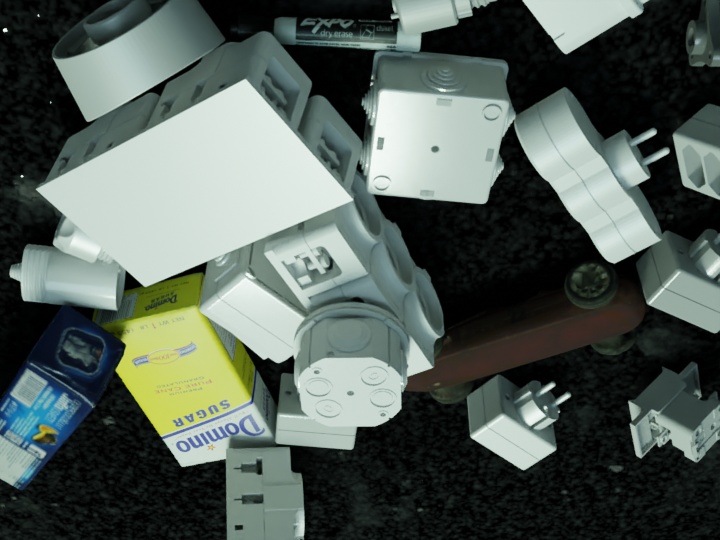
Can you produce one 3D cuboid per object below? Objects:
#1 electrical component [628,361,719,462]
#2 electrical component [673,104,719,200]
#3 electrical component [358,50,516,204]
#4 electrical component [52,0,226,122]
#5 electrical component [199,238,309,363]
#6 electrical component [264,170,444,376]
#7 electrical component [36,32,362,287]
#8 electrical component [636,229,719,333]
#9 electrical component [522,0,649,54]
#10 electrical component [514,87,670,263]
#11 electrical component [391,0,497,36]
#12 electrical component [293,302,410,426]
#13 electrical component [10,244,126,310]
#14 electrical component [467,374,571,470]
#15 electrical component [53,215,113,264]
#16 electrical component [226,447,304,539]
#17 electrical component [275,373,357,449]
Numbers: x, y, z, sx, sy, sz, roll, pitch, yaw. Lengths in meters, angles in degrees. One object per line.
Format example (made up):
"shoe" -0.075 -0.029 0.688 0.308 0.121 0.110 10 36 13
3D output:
"electrical component" 0.260 0.119 0.873 0.081 0.064 0.042 -39 131 -20
"electrical component" 0.265 -0.082 0.707 0.076 0.083 0.047 -39 130 -16
"electrical component" 0.049 -0.093 0.711 0.100 0.048 0.099 5 131 -3
"electrical component" -0.134 -0.131 0.652 0.099 0.099 0.064 -19 122 17
"electrical component" -0.077 0.016 0.799 0.096 0.061 0.061 37 122 -27
"electrical component" 0.000 0.000 0.765 0.062 0.089 0.150 -21 127 18
"electrical component" -0.104 -0.070 0.708 0.186 0.060 0.105 -20 129 31
"electrical component" 0.254 -0.004 0.786 0.066 0.047 0.076 22 128 -17
"electrical component" 0.114 -0.184 0.588 0.057 0.113 0.078 -29 125 27
"electrical component" 0.171 -0.070 0.726 0.074 0.052 0.138 -29 124 23
"electrical component" 0.054 -0.168 0.650 0.078 0.040 0.040 -11 130 10
"electrical component" -0.006 0.065 0.726 0.080 0.051 0.080 0 131 1
"electrical component" -0.220 0.005 0.804 0.081 0.043 0.043 6 131 -4
"electrical component" 0.140 0.117 0.893 0.066 0.047 0.077 34 123 -25
"electrical component" -0.186 -0.025 0.778 0.062 0.043 0.043 23 127 -19
"electrical component" -0.084 0.221 0.930 0.062 0.089 0.150 -1 150 -7
"electrical component" -0.034 0.104 0.884 0.066 0.047 0.076 5 131 -3
